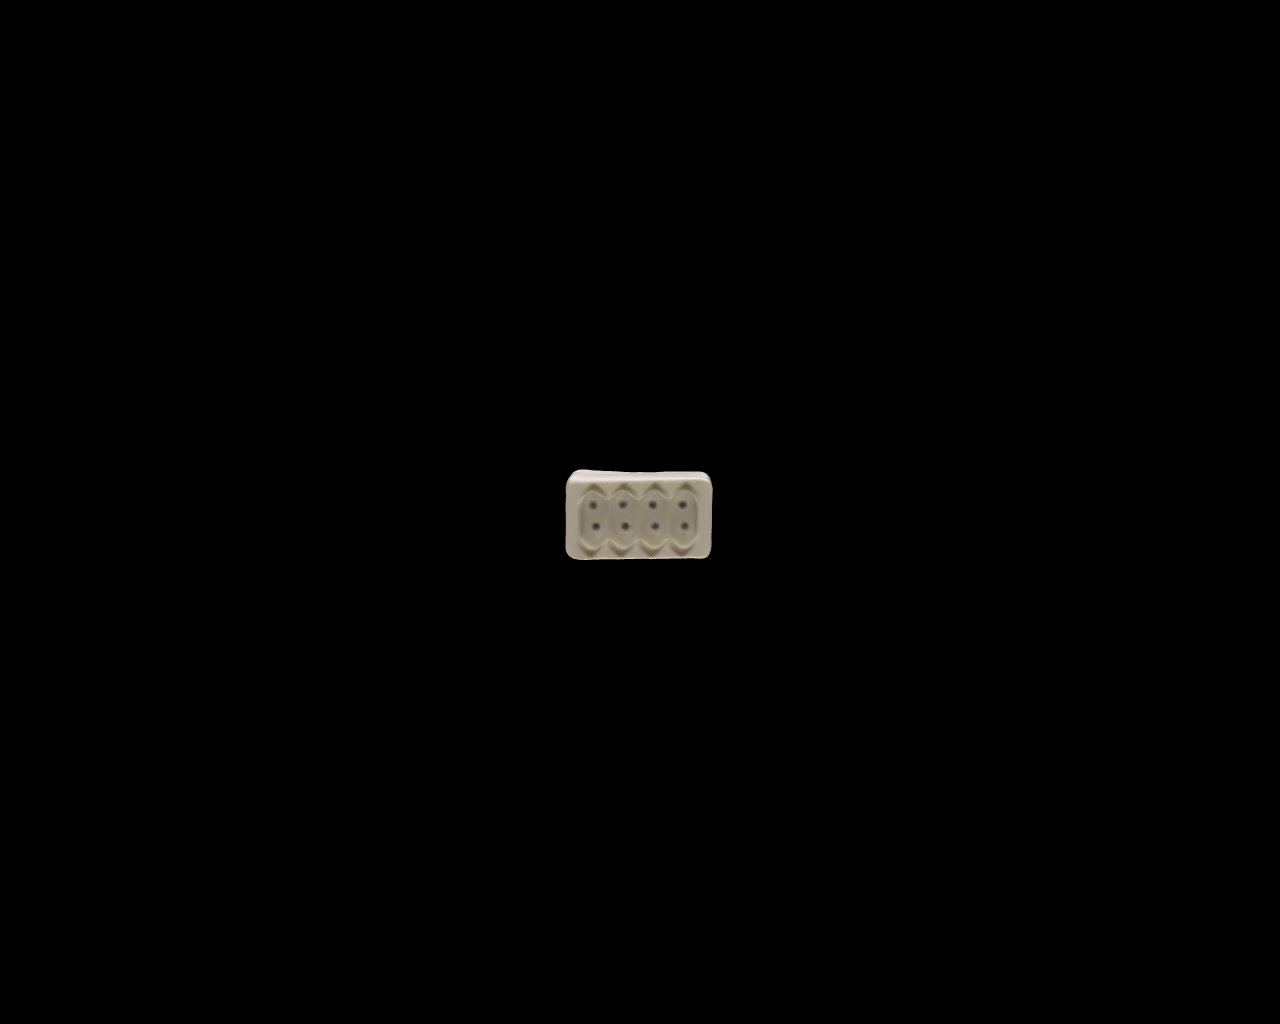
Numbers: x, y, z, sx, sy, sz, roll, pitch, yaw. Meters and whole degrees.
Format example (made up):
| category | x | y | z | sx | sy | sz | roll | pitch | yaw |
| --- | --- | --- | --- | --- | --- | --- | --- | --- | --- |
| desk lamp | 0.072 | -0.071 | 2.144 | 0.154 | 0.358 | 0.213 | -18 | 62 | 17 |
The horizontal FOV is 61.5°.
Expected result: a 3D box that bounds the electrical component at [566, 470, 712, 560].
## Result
| category | x | y | z | sx | sy | sz | roll | pitch | yaw |
| --- | --- | --- | --- | --- | --- | --- | --- | --- | --- |
| electrical component | 0.001 | -0.003 | 0.650 | 0.083 | 0.047 | 0.076 | 0 | 12 | 2 |
